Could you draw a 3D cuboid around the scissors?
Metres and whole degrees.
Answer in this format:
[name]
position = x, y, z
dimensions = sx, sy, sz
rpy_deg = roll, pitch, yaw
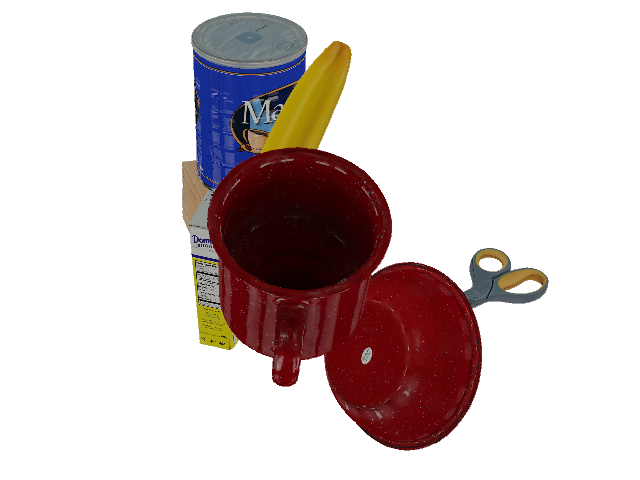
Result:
[scissors]
position = 0.157, 0.050, 1.151
dimensions = 0.201, 0.016, 0.096
rpy_deg = -10, 40, -29

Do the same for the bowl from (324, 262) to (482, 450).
[bowl]
position = 0.055, 0.097, 0.902
dimensions = 0.162, 0.162, 0.055
rpy_deg = 0, -6, 44

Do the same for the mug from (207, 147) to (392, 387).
[mug]
position = -0.013, 0.022, 0.561
dimensions = 0.093, 0.117, 0.081
rpy_deg = 3, -34, -3

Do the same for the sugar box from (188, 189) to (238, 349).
[sugar box]
position = -0.103, 0.024, 1.148
dimensions = 0.048, 0.176, 0.093
rpy_deg = 9, 41, 13

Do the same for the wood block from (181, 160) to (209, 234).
[wood block]
position = -0.108, -0.022, 1.326
dimensions = 0.090, 0.090, 0.206
rpy_deg = -6, 30, -17

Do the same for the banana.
[banana]
position = -0.022, -0.054, 0.776
dimensions = 0.037, 0.197, 0.070
rpy_deg = 30, -27, -24

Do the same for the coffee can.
[coffee can]
position = -0.065, -0.124, 0.980
dimensions = 0.103, 0.140, 0.103
rpy_deg = 2, 36, -1
